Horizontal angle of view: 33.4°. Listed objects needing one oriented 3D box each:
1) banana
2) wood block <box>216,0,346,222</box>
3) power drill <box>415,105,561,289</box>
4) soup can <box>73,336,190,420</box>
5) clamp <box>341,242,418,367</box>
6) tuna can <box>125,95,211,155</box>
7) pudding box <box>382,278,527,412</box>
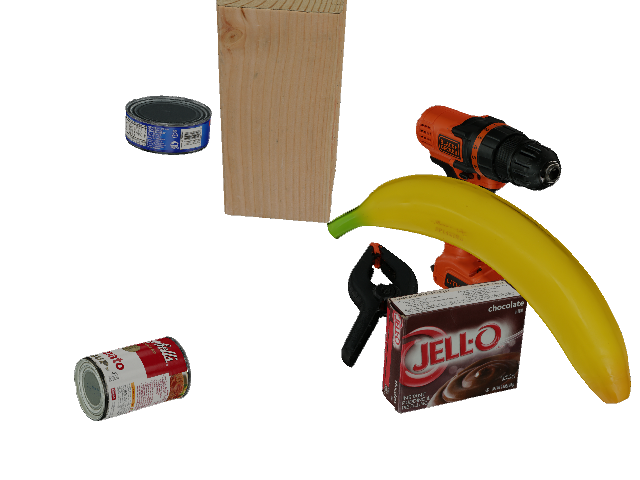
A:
[{"bbox_3d":[0.104,0.015,0.615,0.198,0.070,0.037,32,19,10],"label":"banana"},{"bbox_3d":[-0.029,-0.120,0.846,0.091,0.090,0.206,5,-44,2],"label":"wood block"},{"bbox_3d":[0.162,-0.027,1.027,0.057,0.188,0.185,-16,27,-25],"label":"power drill"},{"bbox_3d":[-0.196,0.144,1.111,0.102,0.068,0.069,-11,7,-39],"label":"soup can"},{"bbox_3d":[0.084,0.072,1.189,0.120,0.171,0.039,5,-43,-3],"label":"clamp"},{"bbox_3d":[-0.153,-0.116,1.070,0.086,0.034,0.086,5,25,-3],"label":"tuna can"},{"bbox_3d":[0.108,0.084,0.863,0.113,0.090,0.039,-10,29,-21],"label":"pudding box"}]
